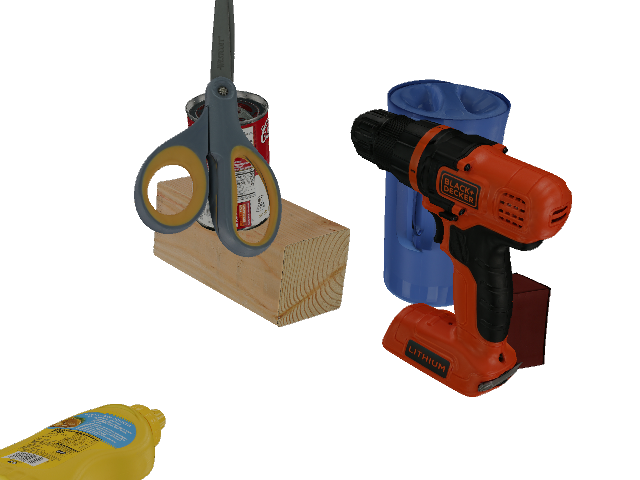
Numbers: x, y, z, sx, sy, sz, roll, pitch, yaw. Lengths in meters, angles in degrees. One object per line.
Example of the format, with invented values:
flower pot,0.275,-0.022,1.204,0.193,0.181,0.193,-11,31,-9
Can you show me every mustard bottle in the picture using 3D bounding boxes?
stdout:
mustard bottle,-0.190,0.175,0.853,0.096,0.058,0.191,5,15,30

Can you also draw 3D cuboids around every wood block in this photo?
wood block,-0.076,0.003,1.115,0.090,0.090,0.206,-14,29,-42

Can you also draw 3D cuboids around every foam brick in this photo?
foam brick,0.177,0.076,1.000,0.051,0.078,0.053,-8,18,-27

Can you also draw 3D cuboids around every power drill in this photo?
power drill,0.089,0.007,0.785,0.057,0.188,0.185,-24,39,-36

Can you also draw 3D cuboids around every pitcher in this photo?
pitcher,0.128,-0.048,1.195,0.149,0.243,0.145,-6,28,-18

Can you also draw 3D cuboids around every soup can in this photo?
soup can,-0.076,-0.066,0.894,0.068,0.102,0.068,0,30,0

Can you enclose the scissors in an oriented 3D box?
scissors,-0.078,-0.081,0.651,0.096,0.202,0.016,-7,-22,-23
